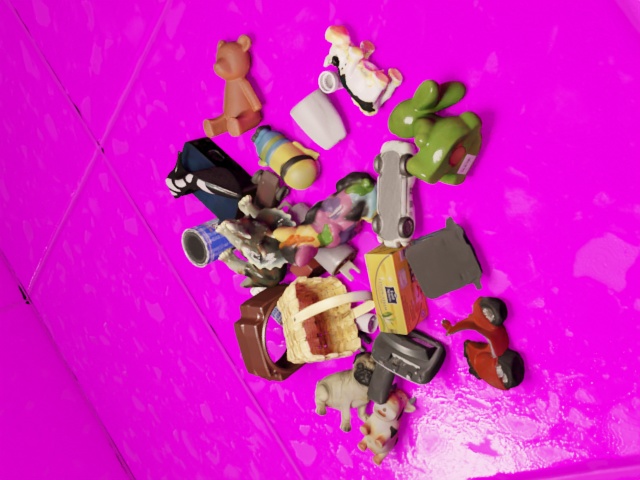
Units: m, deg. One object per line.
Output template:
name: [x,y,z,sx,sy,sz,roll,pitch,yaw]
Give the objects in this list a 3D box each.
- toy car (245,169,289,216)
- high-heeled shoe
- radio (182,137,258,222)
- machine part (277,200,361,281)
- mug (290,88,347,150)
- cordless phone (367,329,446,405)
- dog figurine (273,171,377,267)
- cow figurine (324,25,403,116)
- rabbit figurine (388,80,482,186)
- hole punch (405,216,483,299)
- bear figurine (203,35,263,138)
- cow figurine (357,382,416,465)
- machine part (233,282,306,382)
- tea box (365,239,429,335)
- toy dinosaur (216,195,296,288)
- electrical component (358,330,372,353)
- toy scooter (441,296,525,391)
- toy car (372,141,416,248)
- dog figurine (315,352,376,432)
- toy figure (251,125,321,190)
toy car: [-0.127,-0.083,1.272,0.089,0.053,0.202,36,135,18]
high-heeled shoe: [-0.280,-0.113,1.279,0.249,0.086,0.145,35,133,27]
radio: [-0.258,-0.147,1.347,0.230,0.073,0.131,41,131,18]
machine part: [-0.002,-0.004,1.182,0.243,0.079,0.079,44,133,19]
mug: [-0.001,-0.232,1.075,0.107,0.081,0.109,53,160,-4]
cordless phone: [0.167,0.276,1.117,0.147,0.088,0.184,23,104,33]
dog figurine: [0.013,-0.033,1.055,0.108,0.219,0.191,51,135,6]
cow figurine: [0.064,-0.312,0.985,0.167,0.068,0.098,50,140,14]
rabbit figurine: [0.179,-0.192,0.906,0.170,0.121,0.159,46,132,37]
hole punch: [0.231,0.036,0.998,0.116,0.092,0.142,-24,90,15]
bear figurine: [-0.193,-0.332,1.163,0.120,0.132,0.195,9,122,36]
cow figurine: [0.153,0.413,1.225,0.086,0.127,0.194,31,142,29]
machine part: [-0.097,0.218,1.283,0.087,0.201,0.201,-4,107,41]
tea box: [0.155,0.091,1.071,0.068,0.098,0.169,1,109,41]
toy dinosaur: [-0.134,0.041,1.237,0.192,0.131,0.404,40,156,24]
electrical component: [0.077,0.219,1.255,0.094,0.021,0.063,42,132,21]
toy scooter: [0.298,0.194,1.007,0.135,0.075,0.183,-11,98,44]
toy car: [0.142,-0.085,1.010,0.074,0.056,0.201,8,102,40]
dog figurine: [0.068,0.326,1.276,0.173,0.121,0.190,24,110,28]
toy figure: [-0.079,-0.176,1.159,0.180,0.089,0.082,42,140,16]
